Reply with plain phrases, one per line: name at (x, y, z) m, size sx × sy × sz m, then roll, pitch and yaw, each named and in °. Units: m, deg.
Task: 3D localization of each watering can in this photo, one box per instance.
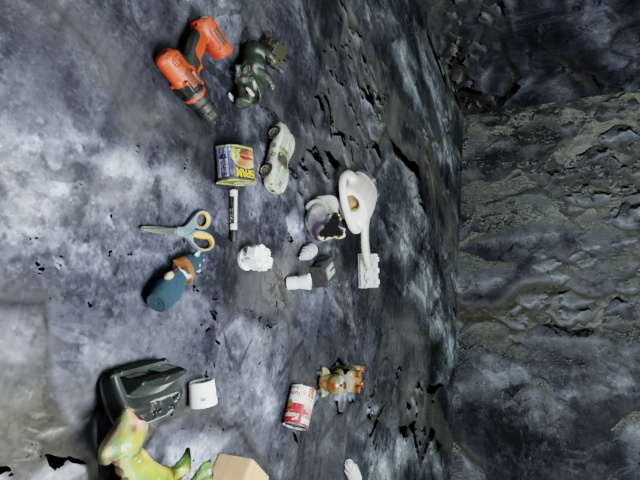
watering can at (0.138, -0.093, 1.752) m, size 0.229 × 0.103 × 0.341 m, roll -59°, pitch 136°, yaw -50°

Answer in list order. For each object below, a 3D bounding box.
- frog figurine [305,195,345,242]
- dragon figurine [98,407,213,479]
frog figurine at (0.005, -0.077, 1.531) m, size 0.135 × 0.122 × 0.163 m, roll 42°, pitch 14°, yaw -43°
dragon figurine at (-0.309, 0.458, 0.824) m, size 0.243 × 0.123 × 0.407 m, roll 4°, pitch 101°, yaw -42°
